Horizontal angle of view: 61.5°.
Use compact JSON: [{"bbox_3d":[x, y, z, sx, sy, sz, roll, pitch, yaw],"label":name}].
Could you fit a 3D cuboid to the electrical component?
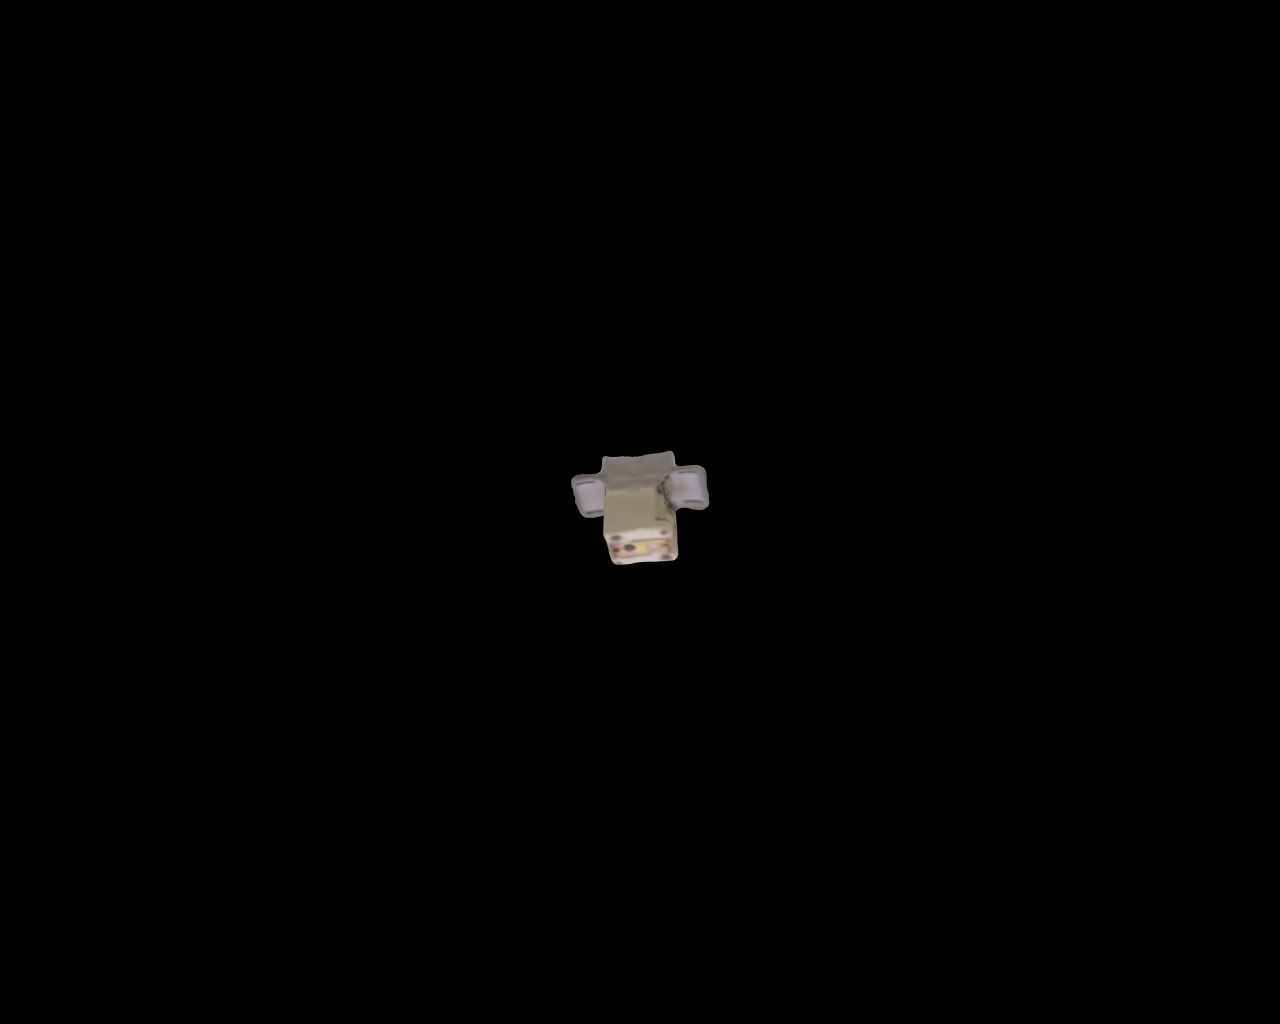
[{"bbox_3d":[0.001,-0.003,0.650,0.081,0.064,0.042,-5,-36,7],"label":"electrical component"}]
